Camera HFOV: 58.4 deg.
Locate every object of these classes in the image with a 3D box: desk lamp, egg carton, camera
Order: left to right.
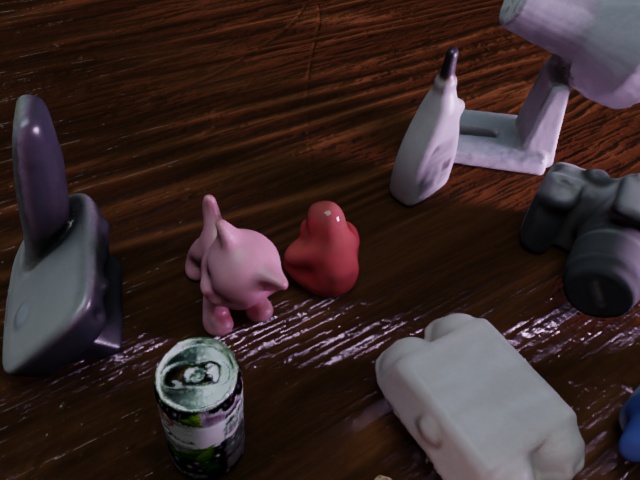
[{"bbox_3d":[0.114,0.126,0.426,0.107,0.069,0.150,-22,52,-25],"label":"egg carton"},{"bbox_3d":[0.261,-0.183,0.645,0.203,0.213,0.118,6,45,-1],"label":"desk lamp"},{"bbox_3d":[0.268,-0.004,0.550,0.143,0.101,0.137,26,49,18],"label":"camera"}]

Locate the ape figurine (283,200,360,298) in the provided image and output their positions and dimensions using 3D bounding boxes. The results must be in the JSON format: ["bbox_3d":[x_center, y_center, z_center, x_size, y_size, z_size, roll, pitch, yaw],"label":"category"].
[{"bbox_3d":[0.005,0.002,0.519,0.078,0.092,0.076,-11,48,-17],"label":"ape figurine"}]

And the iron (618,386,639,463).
[{"bbox_3d":[0.343,0.095,0.434,0.259,0.141,0.118,-32,57,-32],"label":"iron"}]

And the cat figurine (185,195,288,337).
[{"bbox_3d":[-0.073,0.016,0.477,0.067,0.118,0.127,-15,49,-20],"label":"cat figurine"}]

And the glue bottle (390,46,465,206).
[{"bbox_3d":[0.119,-0.118,0.593,0.078,0.173,0.037,-31,56,-31],"label":"glue bottle"}]

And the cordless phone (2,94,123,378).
[{"bbox_3d":[-0.208,0.000,0.429,0.094,0.185,0.147,-10,48,-16],"label":"cordless phone"}]
